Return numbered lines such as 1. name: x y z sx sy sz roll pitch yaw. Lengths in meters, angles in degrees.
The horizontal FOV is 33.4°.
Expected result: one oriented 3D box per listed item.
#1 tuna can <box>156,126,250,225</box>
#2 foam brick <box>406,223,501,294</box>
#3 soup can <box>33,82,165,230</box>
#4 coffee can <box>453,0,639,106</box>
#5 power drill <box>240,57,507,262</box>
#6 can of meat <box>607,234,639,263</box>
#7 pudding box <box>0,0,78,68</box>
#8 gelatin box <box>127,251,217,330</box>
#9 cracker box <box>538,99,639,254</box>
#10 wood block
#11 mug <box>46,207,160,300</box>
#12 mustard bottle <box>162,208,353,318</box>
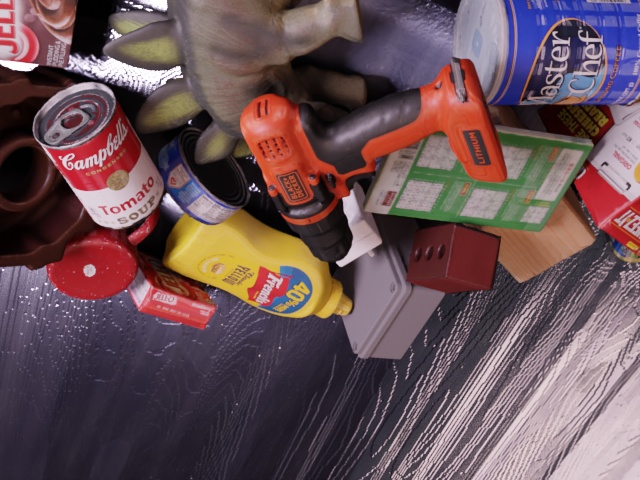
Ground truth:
1. tuna can: -0.103 -0.056 0.940 0.034 0.086 0.086 -36 133 24
2. foam brick: 0.122 0.018 0.982 0.051 0.053 0.078 15 169 -21
3. soup can: -0.172 -0.064 0.840 0.068 0.068 0.102 -19 138 5
4. coffee can: 0.195 -0.164 0.897 0.140 0.103 0.103 -2 136 -14
5. power drill: 0.049 -0.060 0.851 0.188 0.057 0.184 -16 139 12
6. can of meat: 0.362 -0.024 1.125 0.102 0.057 0.084 -3 139 -12
7. pudding box: -0.229 -0.187 0.803 0.090 0.039 0.114 4 134 -19
8. gelatin box: -0.149 0.046 1.031 0.073 0.089 0.030 21 104 -33
9. cracker box: 0.317 -0.115 0.937 0.072 0.164 0.214 30 121 -35
10. wood block: 0.169 -0.058 1.010 0.091 0.090 0.205 -31 135 18
11. mug: -0.198 -0.005 0.970 0.117 0.081 0.093 -23 136 9
12. mustard bottle: -0.050 0.029 1.039 0.191 0.058 0.096 27 136 -24
